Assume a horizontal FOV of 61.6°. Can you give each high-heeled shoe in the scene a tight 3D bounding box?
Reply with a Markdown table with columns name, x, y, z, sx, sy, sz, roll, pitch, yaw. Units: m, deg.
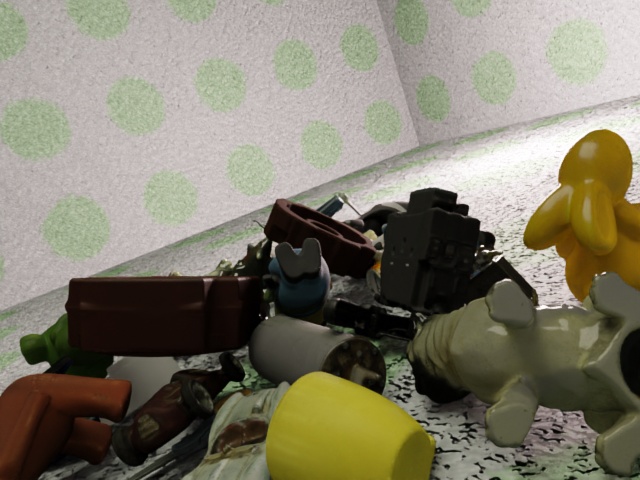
| name | x | y | z | sx | sy | sz | roll | pitch | yaw |
| --- | --- | --- | --- | --- | --- | --- | --- | --- | --- |
| high-heeled shoe | 0.105 | -0.011 | 1.048 | 0.249 | 0.086 | 0.145 | -22 | 10 | 16 |

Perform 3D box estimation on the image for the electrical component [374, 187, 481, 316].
| name | x | y | z | sx | sy | sz | roll | pitch | yaw |
| --- | --- | --- | --- | --- | --- | --- | --- | --- | --- |
| electrical component | 0.112 | 0.013 | 0.573 | 0.058 | 0.134 | 0.115 | 12 | -5 | -18 |

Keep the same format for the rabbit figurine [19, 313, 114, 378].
| name | x | y | z | sx | sy | sz | roll | pitch | yaw |
| --- | --- | --- | --- | --- | --- | --- | --- | --- | --- |
| rabbit figurine | -0.327 | 0.150 | 0.769 | 0.159 | 0.121 | 0.170 | -30 | 0 | -32 |

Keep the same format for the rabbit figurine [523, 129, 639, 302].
| name | x | y | z | sx | sy | sz | roll | pitch | yaw |
| --- | --- | --- | --- | --- | --- | --- | --- | --- | --- |
| rabbit figurine | 0.281 | -0.023 | 0.551 | 0.162 | 0.173 | 0.122 | -20 | 13 | -30 |

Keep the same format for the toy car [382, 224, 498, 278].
| name | x | y | z | sx | sy | sz | roll | pitch | yaw |
| --- | --- | --- | --- | --- | --- | --- | --- | --- | --- |
| toy car | 0.156 | 0.026 | 0.700 | 0.109 | 0.102 | 0.162 | -15 | 24 | -20 |

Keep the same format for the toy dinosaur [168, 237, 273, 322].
| name | x | y | z | sx | sy | sz | roll | pitch | yaw |
| --- | --- | --- | --- | --- | --- | --- | --- | --- | --- |
| toy dinosaur | -0.225 | 0.123 | 0.870 | 0.405 | 0.131 | 0.192 | -22 | 9 | 15 |

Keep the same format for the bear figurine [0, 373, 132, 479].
| name | x | y | z | sx | sy | sz | roll | pitch | yaw |
| --- | --- | --- | --- | --- | --- | --- | --- | --- | --- |
| bear figurine | -0.261 | 0.218 | 0.483 | 0.132 | 0.120 | 0.196 | 19 | 29 | -20 |

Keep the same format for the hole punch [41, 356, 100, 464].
| name | x | y | z | sx | sy | sz | roll | pitch | yaw |
| --- | --- | --- | --- | --- | --- | --- | --- | --- | --- |
| hole punch | -0.323 | 0.220 | 0.644 | 0.116 | 0.092 | 0.142 | -49 | 9 | 11 |

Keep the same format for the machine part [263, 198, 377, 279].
| name | x | y | z | sx | sy | sz | roll | pitch | yaw |
| --- | --- | --- | --- | --- | --- | --- | --- | --- | --- |
| machine part | -0.002 | -0.002 | 0.799 | 0.179 | 0.056 | 0.179 | 26 | 9 | -5 |

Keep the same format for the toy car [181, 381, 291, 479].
| name | x | y | z | sx | sy | sz | roll | pitch | yaw |
| --- | --- | --- | --- | --- | --- | --- | --- | --- | --- |
| toy car | -0.063 | 0.178 | 0.428 | 0.074 | 0.056 | 0.202 | -17 | 10 | 11 |

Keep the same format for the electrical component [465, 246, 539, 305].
| name | x | y | z | sx | sy | sz | roll | pitch | yaw |
| --- | --- | --- | --- | --- | --- | --- | --- | --- | --- |
| electrical component | 0.183 | 0.051 | 0.562 | 0.078 | 0.102 | 0.045 | -40 | -8 | 33 |

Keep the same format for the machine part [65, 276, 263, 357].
| name | x | y | z | sx | sy | sz | roll | pitch | yaw |
| --- | --- | --- | --- | --- | --- | --- | --- | --- | --- |
| machine part | -0.179 | 0.086 | 0.649 | 0.202 | 0.087 | 0.201 | -2 | -4 | 3 |

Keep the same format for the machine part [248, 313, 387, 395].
| name | x | y | z | sx | sy | sz | roll | pitch | yaw |
| --- | --- | --- | --- | --- | --- | --- | --- | --- | --- |
| machine part | -0.010 | 0.124 | 0.556 | 0.079 | 0.079 | 0.243 | -24 | 11 | -26 |

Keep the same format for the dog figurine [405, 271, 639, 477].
| name | x | y | z | sx | sy | sz | roll | pitch | yaw |
| --- | --- | --- | --- | --- | --- | --- | --- | --- | --- |
| dog figurine | 0.165 | 0.090 | 0.420 | 0.172 | 0.121 | 0.190 | 14 | -8 | 0 |

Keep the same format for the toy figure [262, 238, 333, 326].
| name | x | y | z | sx | sy | sz | roll | pitch | yaw |
| --- | --- | --- | --- | --- | --- | --- | --- | --- | --- |
| toy figure | -0.027 | 0.068 | 0.669 | 0.082 | 0.089 | 0.180 | 11 | -27 | 3 |

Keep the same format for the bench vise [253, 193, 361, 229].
| name | x | y | z | sx | sy | sz | roll | pitch | yaw |
| --- | --- | --- | --- | --- | --- | --- | --- | --- | --- |
| bench vise | -0.030 | -0.020 | 1.149 | 0.240 | 0.129 | 0.223 | -41 | -9 | -5 |

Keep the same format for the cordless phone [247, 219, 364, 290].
| name | x | y | z | sx | sy | sz | roll | pitch | yaw |
| --- | --- | --- | --- | --- | --- | --- | --- | --- | --- |
| cordless phone | -0.022 | 0.012 | 0.929 | 0.184 | 0.089 | 0.146 | -31 | -20 | 37 |

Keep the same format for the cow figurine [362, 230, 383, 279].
| name | x | y | z | sx | sy | sz | roll | pitch | yaw |
| --- | --- | --- | --- | --- | --- | --- | --- | --- | --- |
| cow figurine | 0.090 | 0.031 | 0.890 | 0.098 | 0.068 | 0.167 | -28 | 10 | -18 |

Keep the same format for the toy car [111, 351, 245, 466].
| name | x | y | z | sx | sy | sz | roll | pitch | yaw |
| --- | --- | --- | --- | --- | --- | --- | --- | --- | --- |
| toy car | -0.136 | 0.159 | 0.546 | 0.089 | 0.053 | 0.202 | -38 | -2 | 4 |
